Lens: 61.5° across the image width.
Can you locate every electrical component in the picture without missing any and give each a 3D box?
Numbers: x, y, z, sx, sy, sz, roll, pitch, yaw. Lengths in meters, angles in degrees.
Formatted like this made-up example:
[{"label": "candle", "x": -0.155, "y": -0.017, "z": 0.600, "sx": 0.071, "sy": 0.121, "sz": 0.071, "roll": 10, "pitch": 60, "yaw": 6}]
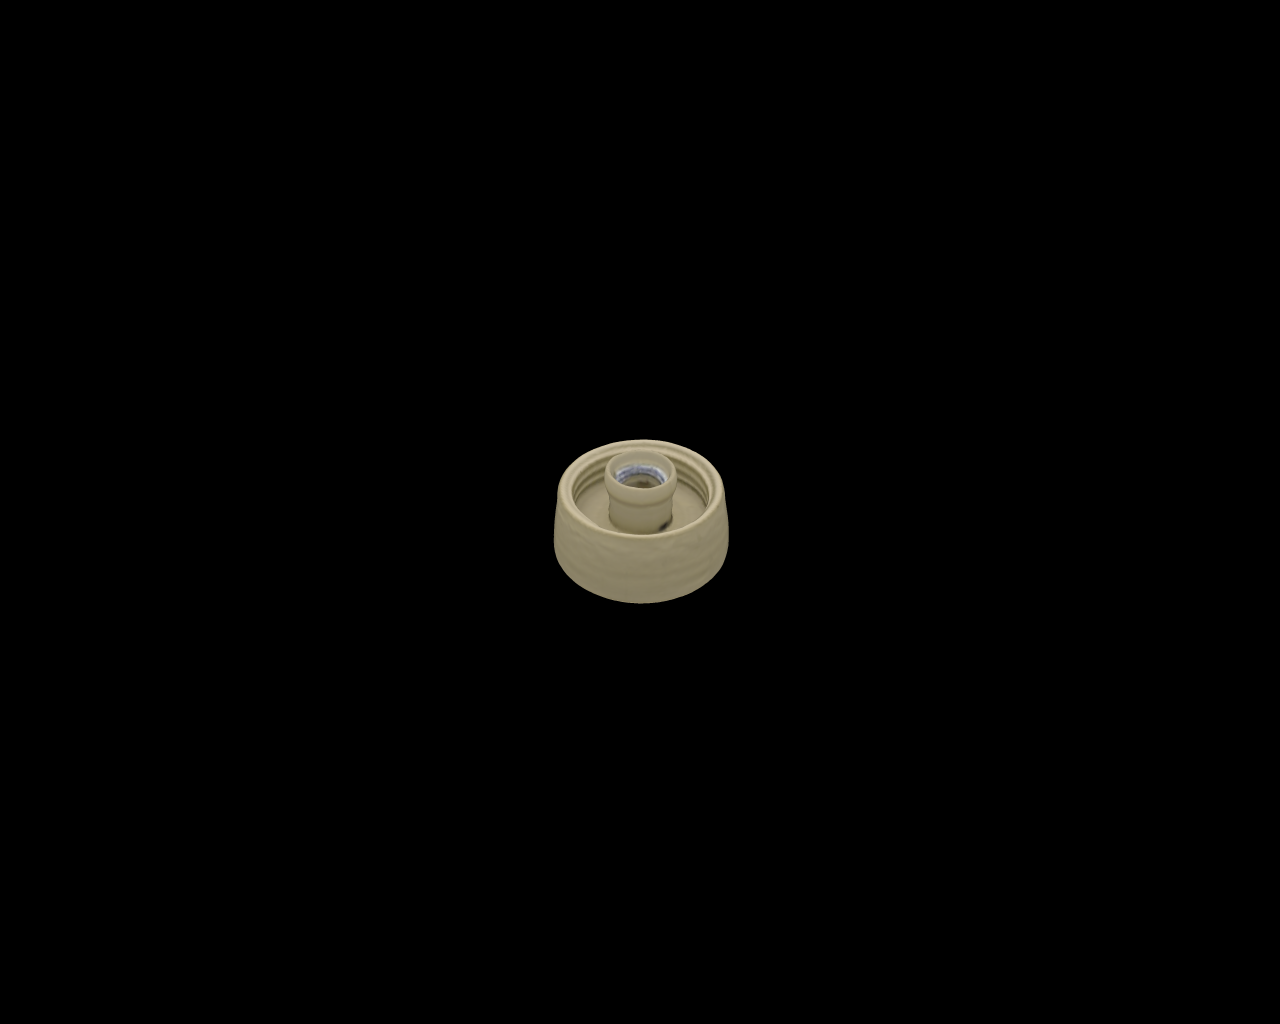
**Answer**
[{"label": "electrical component", "x": 0.001, "y": -0.003, "z": 0.650, "sx": 0.108, "sy": 0.060, "sz": 0.108, "roll": 0, "pitch": 39, "yaw": 0}]
